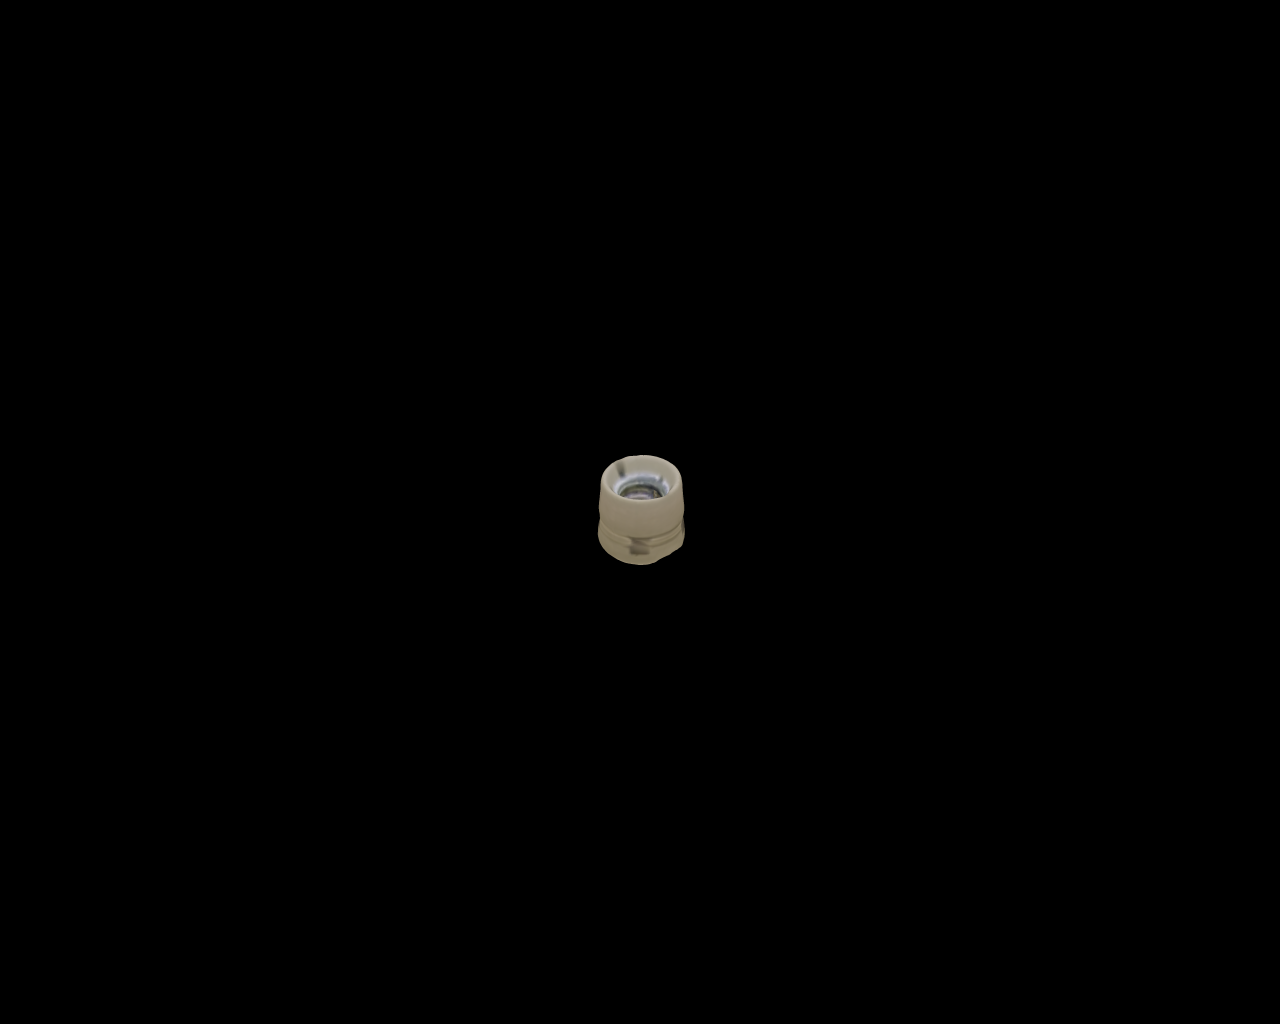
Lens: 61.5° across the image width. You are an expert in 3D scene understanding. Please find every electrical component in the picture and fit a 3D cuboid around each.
[{"bbox_3d":[0.001,-0.003,0.650,0.055,0.047,0.055,0,38,0],"label":"electrical component"}]
